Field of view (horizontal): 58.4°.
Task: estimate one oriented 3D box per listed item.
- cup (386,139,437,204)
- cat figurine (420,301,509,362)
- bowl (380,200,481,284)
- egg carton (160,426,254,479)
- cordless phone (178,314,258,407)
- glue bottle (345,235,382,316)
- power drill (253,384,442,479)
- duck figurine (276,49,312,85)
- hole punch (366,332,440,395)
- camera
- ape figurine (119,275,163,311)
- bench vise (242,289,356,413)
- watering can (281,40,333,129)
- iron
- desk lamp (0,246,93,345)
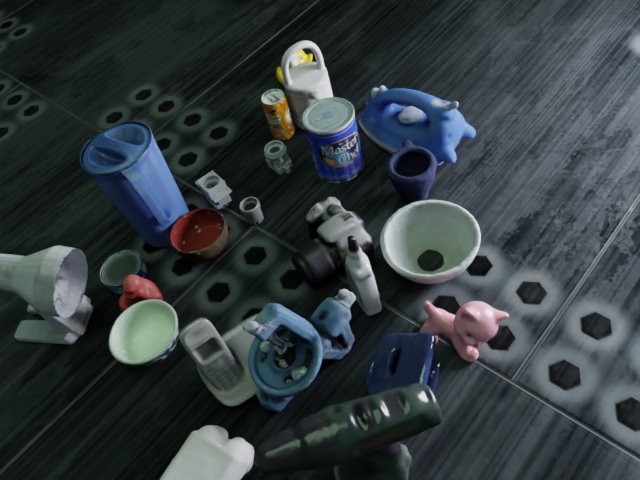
[{"bbox_3d":[0.173,-0.123,1.082,0.091,0.095,0.117,-10,51,7],"label":"cup"},{"bbox_3d":[0.214,0.124,0.865,0.127,0.118,0.067,18,59,26],"label":"cat figurine"},{"bbox_3d":[0.190,0.015,0.983,0.167,0.075,0.167,-7,52,9],"label":"bowl"},{"bbox_3d":[-0.167,0.344,0.820,0.107,0.069,0.150,19,59,26],"label":"egg carton"},{"bbox_3d":[-0.128,0.160,0.879,0.148,0.185,0.094,-37,53,-15],"label":"cordless phone"},{"bbox_3d":[0.064,0.050,0.924,0.037,0.173,0.078,-25,51,-6],"label":"glue bottle"},{"bbox_3d":[0.047,0.268,0.735,0.229,0.209,0.075,-24,51,-4],"label":"power drill"},{"bbox_3d":[-0.058,-0.420,1.378,0.104,0.086,0.077,-4,52,11],"label":"duck figurine"},{"bbox_3d":[0.121,0.193,0.851,0.101,0.091,0.109,7,55,19],"label":"hole punch"},{"bbox_3d":[0.009,0.004,1.021,0.137,0.101,0.142,-33,52,-12],"label":"camera"},{"bbox_3d":[-0.329,0.097,1.039,0.077,0.092,0.076,2,53,16],"label":"ape figurine"},{"bbox_3d":[-0.040,0.134,0.855,0.121,0.220,0.208,16,58,25],"label":"bench vise"},{"bbox_3d":[-0.034,-0.345,1.243,0.172,0.194,0.101,33,67,33],"label":"watering can"},{"bbox_3d":[0.175,-0.250,1.150,0.257,0.142,0.119,25,62,29],"label":"iron"},{"bbox_3d":[-0.488,0.095,1.001,0.203,0.214,0.118,-1,53,13],"label":"desk lamp"}]
